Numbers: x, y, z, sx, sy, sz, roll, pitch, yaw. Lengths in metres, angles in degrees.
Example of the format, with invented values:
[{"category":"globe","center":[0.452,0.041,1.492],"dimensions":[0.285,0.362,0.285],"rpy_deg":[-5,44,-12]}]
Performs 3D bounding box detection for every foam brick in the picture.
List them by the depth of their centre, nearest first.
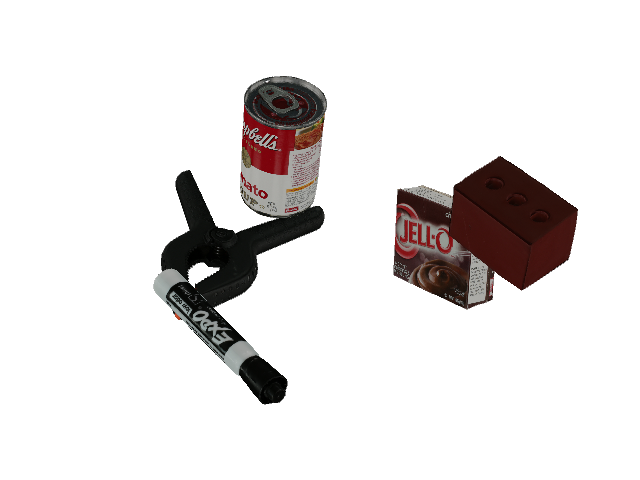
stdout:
[{"category":"foam brick","center":[0.140,-0.013,0.780],"dimensions":[0.052,0.051,0.078],"rpy_deg":[-32,54,-28]}]

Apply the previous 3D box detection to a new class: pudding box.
[{"category":"pudding box","center":[0.117,0.004,1.015],"dimensions":[0.039,0.090,0.114],"rpy_deg":[-13,23,-35]}]

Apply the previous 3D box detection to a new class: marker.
[{"category":"marker","center":[-0.058,0.054,0.610],"dimensions":[0.020,0.020,0.121],"rpy_deg":[0,29,-43]}]

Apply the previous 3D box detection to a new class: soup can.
[{"category":"soup can","center":[-0.033,-0.078,0.898],"dimensions":[0.068,0.102,0.068],"rpy_deg":[4,44,-4]}]

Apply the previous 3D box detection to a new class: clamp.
[{"category":"clamp","center":[-0.108,0.001,1.068],"dimensions":[0.165,0.036,0.209],"rpy_deg":[19,39,15]}]
